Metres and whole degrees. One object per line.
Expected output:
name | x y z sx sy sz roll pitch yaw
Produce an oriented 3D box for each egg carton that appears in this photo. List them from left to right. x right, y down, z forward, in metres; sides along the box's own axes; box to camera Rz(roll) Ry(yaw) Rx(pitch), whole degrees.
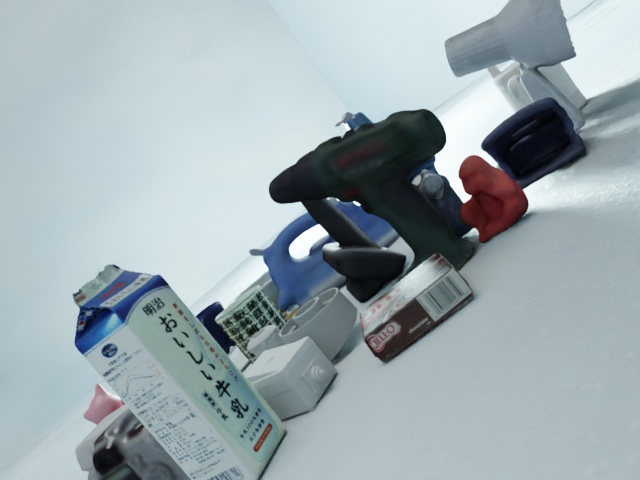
egg carton | -0.327 0.322 0.937 0.150 0.069 0.107 -35 8 24

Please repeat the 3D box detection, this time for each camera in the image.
camera | -0.193 0.235 0.687 0.143 0.101 0.137 -36 7 16

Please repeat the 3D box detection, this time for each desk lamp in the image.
desk lamp | 0.290 -0.237 0.818 0.203 0.213 0.118 -34 8 30

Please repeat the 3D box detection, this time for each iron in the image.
iron | 0.009 0.004 0.995 0.258 0.141 0.118 -38 7 -1

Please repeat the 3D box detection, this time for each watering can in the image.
watering can | 0.334 -0.276 0.934 0.101 0.194 0.173 -35 8 21

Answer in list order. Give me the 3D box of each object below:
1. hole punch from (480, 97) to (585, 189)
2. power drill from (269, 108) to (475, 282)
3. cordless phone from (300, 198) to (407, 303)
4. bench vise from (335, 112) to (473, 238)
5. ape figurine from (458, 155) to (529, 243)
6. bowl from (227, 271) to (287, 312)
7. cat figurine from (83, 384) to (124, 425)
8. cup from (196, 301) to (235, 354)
hole punch | 0.268 -0.128 0.736 0.108 0.091 0.101 -35 8 27
power drill | 0.070 -0.039 0.675 0.229 0.208 0.076 -33 9 34
cordless phone | 0.029 -0.013 0.817 0.094 0.185 0.147 -39 7 -7
bench vise | 0.117 -0.097 0.770 0.122 0.220 0.207 -41 8 -20
ape figurine | 0.190 -0.055 0.653 0.076 0.092 0.077 -41 7 -19
bowl | -0.097 0.111 1.122 0.167 0.075 0.167 -37 7 6
cat figurine | -0.369 0.309 1.037 0.127 0.118 0.067 -32 9 39
cup | -0.206 0.184 1.121 0.092 0.095 0.117 -39 7 -4
